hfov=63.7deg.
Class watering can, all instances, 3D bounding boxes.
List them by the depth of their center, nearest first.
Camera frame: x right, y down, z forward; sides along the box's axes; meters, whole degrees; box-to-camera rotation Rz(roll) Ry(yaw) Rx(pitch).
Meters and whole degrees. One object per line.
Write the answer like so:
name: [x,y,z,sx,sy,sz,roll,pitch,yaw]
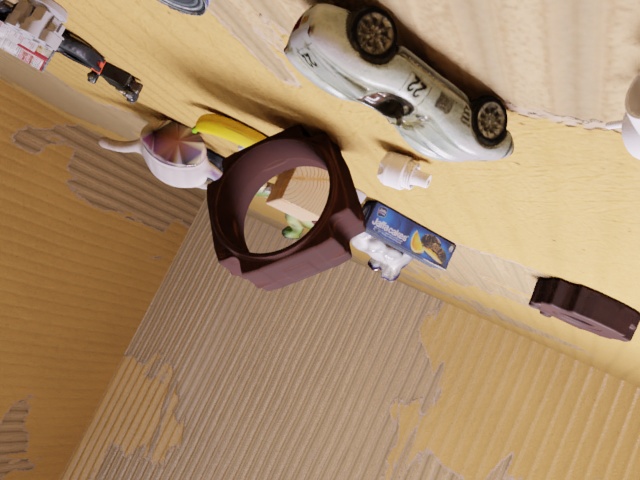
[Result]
watering can: [-0.387,-0.208,1.241,0.347,0.106,0.221,21,160,-4]

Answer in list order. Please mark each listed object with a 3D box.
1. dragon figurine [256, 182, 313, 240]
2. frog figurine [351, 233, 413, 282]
dragon figurine: [0.004,-0.061,1.216,0.410,0.123,0.240,17,167,-3]
frog figurine: [0.132,-0.003,1.117,0.140,0.122,0.156,-101,-14,-58]
